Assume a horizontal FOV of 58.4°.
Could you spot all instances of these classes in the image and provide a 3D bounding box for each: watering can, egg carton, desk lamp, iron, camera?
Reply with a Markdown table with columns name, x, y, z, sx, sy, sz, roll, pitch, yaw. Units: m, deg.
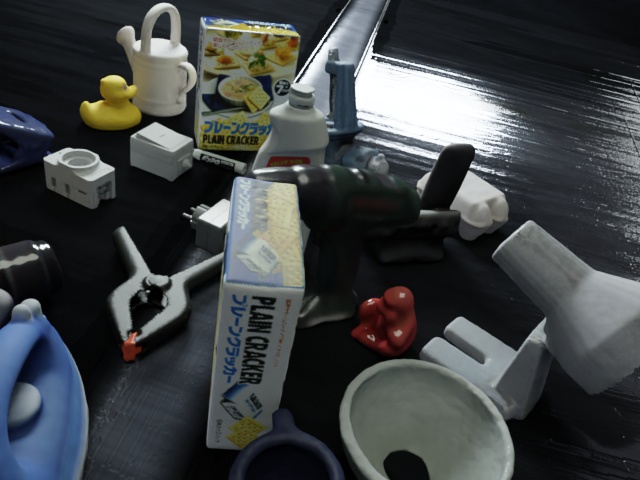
| name | x | y | z | sx | sy | sz | roll | pitch | yaw |
| --- | --- | --- | --- | --- | --- | --- | --- | --- | --- |
| watering can | -0.303 | -0.341 | 1.062 | 0.173 | 0.194 | 0.101 | 13 | 35 | 1 |
| egg carton | 0.239 | -0.065 | 0.964 | 0.107 | 0.069 | 0.150 | -18 | 46 | -36 |
| desk lamp | 0.236 | 0.097 | 0.615 | 0.202 | 0.213 | 0.118 | 34 | 40 | 27 |
| iron | -0.256 | 0.133 | 0.471 | 0.119 | 0.141 | 0.258 | 4 | 36 | -13 |
| camera | -0.341 | 0.048 | 0.596 | 0.137 | 0.101 | 0.142 | -21 | 48 | -39 |

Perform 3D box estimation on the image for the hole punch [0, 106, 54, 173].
| name | x | y | z | sx | sy | sz | roll | pitch | yaw |
| --- | --- | --- | --- | --- | --- | --- | --- | --- | --- |
| hole punch | -0.465 | -0.167 | 0.860 | 0.108 | 0.091 | 0.101 | 32 | 40 | 25 |

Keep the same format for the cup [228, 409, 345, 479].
| name | x | y | z | sx | sy | sz | roll | pitch | yaw |
| --- | --- | --- | --- | --- | --- | --- | --- | --- | --- |
| cup | -0.034 | 0.211 | 0.475 | 0.092 | 0.095 | 0.117 | 4 | 36 | -13 |

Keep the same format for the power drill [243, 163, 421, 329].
| name | x | y | z | sx | sy | sz | roll | pitch | yaw |
| --- | --- | --- | --- | --- | --- | --- | --- | --- | --- |
| power drill | 0.006 | 0.002 | 0.676 | 0.230 | 0.208 | 0.075 | -10 | 41 | -29 |

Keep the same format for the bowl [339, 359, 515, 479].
| name | x | y | z | sx | sy | sz | roll | pitch | yaw |
| --- | --- | --- | --- | --- | --- | --- | --- | --- | --- |
| bowl | 0.093 | 0.200 | 0.548 | 0.167 | 0.075 | 0.167 | 9 | 35 | -6 |

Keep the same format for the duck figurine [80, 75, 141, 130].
| name | x | y | z | sx | sy | sz | roll | pitch | yaw |
| --- | --- | --- | --- | --- | --- | --- | --- | --- | --- |
| duck figurine | -0.367 | -0.245 | 1.004 | 0.105 | 0.086 | 0.077 | -15 | 44 | -34 |

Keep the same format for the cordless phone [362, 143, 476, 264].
| name | x | y | z | sx | sy | sz | roll | pitch | yaw |
| --- | --- | --- | --- | --- | --- | --- | --- | --- | --- |
| cordless phone | 0.141 | -0.062 | 0.829 | 0.148 | 0.185 | 0.094 | -6 | 39 | -24 |

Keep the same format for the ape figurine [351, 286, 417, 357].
| name | x | y | z | sx | sy | sz | roll | pitch | yaw |
| --- | --- | --- | --- | --- | --- | --- | --- | --- | --- |
| ape figurine | 0.084 | 0.092 | 0.679 | 0.076 | 0.092 | 0.077 | 3 | 36 | -14 |

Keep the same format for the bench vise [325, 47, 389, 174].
| name | x | y | z | sx | sy | sz | roll | pitch | yaw |
| --- | --- | --- | --- | --- | --- | --- | --- | --- | --- |
| bench vise | 0.046 | -0.189 | 0.943 | 0.207 | 0.220 | 0.122 | 29 | 38 | 21 |
